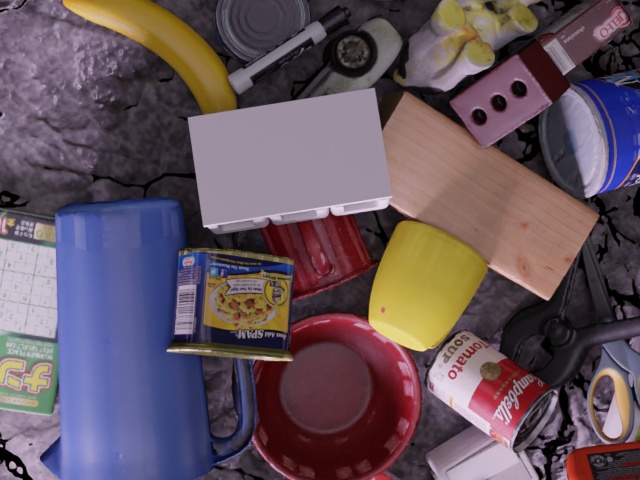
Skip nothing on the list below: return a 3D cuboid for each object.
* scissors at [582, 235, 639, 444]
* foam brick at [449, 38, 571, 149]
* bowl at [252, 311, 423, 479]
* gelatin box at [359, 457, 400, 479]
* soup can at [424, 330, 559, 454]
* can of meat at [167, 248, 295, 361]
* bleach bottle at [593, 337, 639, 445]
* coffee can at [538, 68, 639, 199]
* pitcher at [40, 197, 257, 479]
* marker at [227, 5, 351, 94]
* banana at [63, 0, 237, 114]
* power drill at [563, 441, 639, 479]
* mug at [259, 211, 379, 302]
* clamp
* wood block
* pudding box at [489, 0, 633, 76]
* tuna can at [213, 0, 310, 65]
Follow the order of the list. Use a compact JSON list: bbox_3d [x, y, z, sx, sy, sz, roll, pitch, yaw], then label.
[{"bbox_3d":[0.287,0.089,0.987,0.096,0.016,0.202,0,81,22],"label":"scissors"},{"bbox_3d":[0.158,-0.122,0.890,0.078,0.051,0.053,-35,93,39],"label":"foam brick"},{"bbox_3d":[0.009,0.141,0.976,0.162,0.055,0.162,-1,96,-8],"label":"bowl"},{"bbox_3d":[0.050,0.254,1.005,0.089,0.030,0.073,36,90,-10],"label":"gelatin box"},{"bbox_3d":[0.154,0.135,0.963,0.102,0.068,0.068,35,91,30],"label":"soup can"},{"bbox_3d":[-0.070,0.053,0.871,0.101,0.058,0.084,9,80,-33],"label":"can of meat"},{"bbox_3d":[0.340,0.101,1.013,0.102,0.068,0.251,14,91,-7],"label":"bleach bottle"},{"bbox_3d":[0.282,-0.101,0.952,0.140,0.103,0.103,-14,97,-16],"label":"coffee can"},{"bbox_3d":[-0.153,0.086,0.916,0.148,0.145,0.243,-7,95,-45],"label":"pitcher"},{"bbox_3d":[-0.025,-0.166,0.923,0.121,0.020,0.020,-33,99,-4],"label":"marker"},{"bbox_3d":[-0.135,-0.161,0.936,0.069,0.037,0.197,-43,99,-3],"label":"banana"},{"bbox_3d":[0.292,0.264,0.981,0.184,0.057,0.188,-8,129,0],"label":"power drill"},{"bbox_3d":[-0.006,0.001,0.932,0.093,0.117,0.081,-22,93,4],"label":"mug"},{"bbox_3d":[0.233,0.086,0.984,0.120,0.039,0.172,42,107,27],"label":"clamp"},{"bbox_3d":[0.130,-0.041,0.956,0.206,0.091,0.090,31,91,-9],"label":"wood block"},{"bbox_3d":[0.211,-0.170,0.954,0.113,0.090,0.039,-35,97,-2],"label":"pudding box"},{"bbox_3d":[-0.052,-0.196,0.945,0.086,0.034,0.086,-1,96,-7],"label":"tuna can"}]
